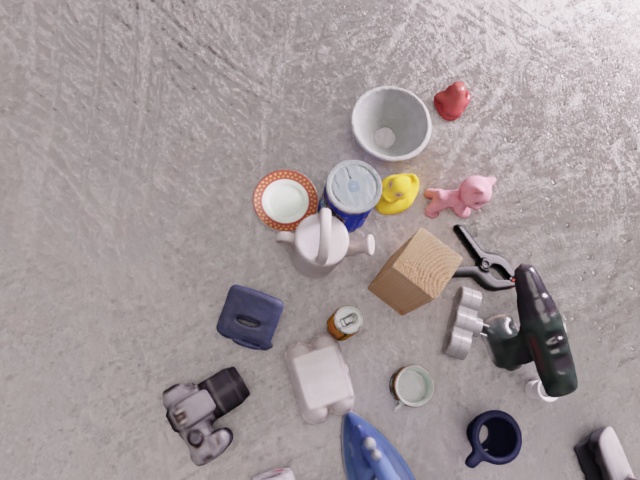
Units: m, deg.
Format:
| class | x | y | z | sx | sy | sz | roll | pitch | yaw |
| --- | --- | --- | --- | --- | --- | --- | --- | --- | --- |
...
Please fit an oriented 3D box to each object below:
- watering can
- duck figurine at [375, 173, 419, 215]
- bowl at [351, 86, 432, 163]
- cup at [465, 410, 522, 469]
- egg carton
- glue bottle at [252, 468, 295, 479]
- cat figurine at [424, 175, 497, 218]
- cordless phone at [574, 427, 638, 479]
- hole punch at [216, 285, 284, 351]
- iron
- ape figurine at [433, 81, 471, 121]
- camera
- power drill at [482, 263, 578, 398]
| class | x | y | z | sx | sy | sz | roll | pitch | yaw |
| --- | --- | --- | --- | --- | --- | --- | --- | --- | --- |
| watering can | 0.010 | 0.002 | 1.037 | 0.173 | 0.194 | 0.101 | -15 | 77 | -11 |
| duck figurine | 0.158 | -0.102 | 1.140 | 0.105 | 0.086 | 0.077 | -35 | 82 | -14 |
| bowl | 0.139 | -0.226 | 1.176 | 0.167 | 0.074 | 0.167 | 2 | 75 | -7 |
| cup | 0.293 | 0.362 | 1.029 | 0.118 | 0.095 | 0.091 | -41 | 83 | -15 |
| egg carton | 0.001 | 0.249 | 1.035 | 0.107 | 0.069 | 0.150 | -17 | 78 | -11 |
| glue bottle | -0.075 | 0.405 | 0.930 | 0.078 | 0.173 | 0.037 | -16 | 77 | -11 |
| cat figurine | 0.282 | -0.091 | 1.136 | 0.128 | 0.117 | 0.067 | -3 | 75 | -8 |
| cordless phone | 0.546 | 0.410 | 1.002 | 0.094 | 0.185 | 0.147 | -19 | 78 | -11 |
| hole punch | -0.125 | 0.143 | 1.036 | 0.108 | 0.091 | 0.101 | 19 | 74 | -2 |
| iron | 0.109 | 0.410 | 0.969 | 0.119 | 0.141 | 0.258 | -25 | 80 | -13 |
| ape figurine | 0.282 | -0.300 | 1.205 | 0.078 | 0.092 | 0.076 | 13 | 74 | -4 |
| camera | -0.184 | 0.292 | 0.984 | 0.137 | 0.100 | 0.143 | -30 | 81 | -14 |
| power drill | 0.369 | 0.168 | 1.032 | 0.076 | 0.208 | 0.229 | -20 | 78 | -11 |
